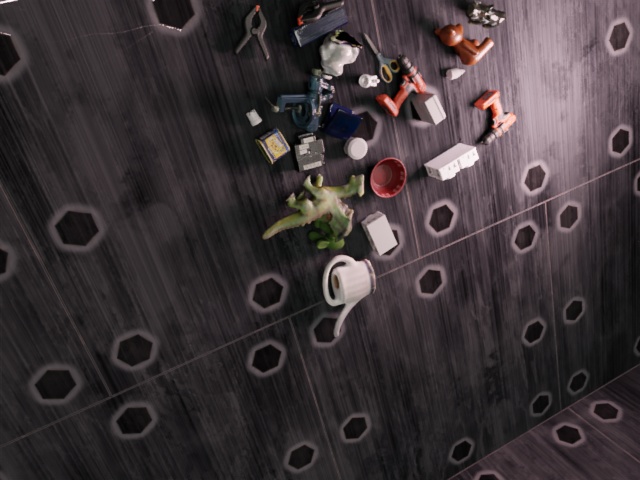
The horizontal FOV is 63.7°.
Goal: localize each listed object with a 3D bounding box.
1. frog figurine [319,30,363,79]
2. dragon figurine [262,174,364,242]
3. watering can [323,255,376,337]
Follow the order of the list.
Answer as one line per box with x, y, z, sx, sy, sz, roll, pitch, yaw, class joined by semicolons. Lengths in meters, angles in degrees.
0.060;-0.643;1.802;0.138;0.125;0.156;-8;147;-30;frog figurine
0.006;-0.094;1.864;0.244;0.121;0.411;39;86;7;dragon figurine
0.120;0.213;2.082;0.225;0.105;0.342;-15;111;-19;watering can
